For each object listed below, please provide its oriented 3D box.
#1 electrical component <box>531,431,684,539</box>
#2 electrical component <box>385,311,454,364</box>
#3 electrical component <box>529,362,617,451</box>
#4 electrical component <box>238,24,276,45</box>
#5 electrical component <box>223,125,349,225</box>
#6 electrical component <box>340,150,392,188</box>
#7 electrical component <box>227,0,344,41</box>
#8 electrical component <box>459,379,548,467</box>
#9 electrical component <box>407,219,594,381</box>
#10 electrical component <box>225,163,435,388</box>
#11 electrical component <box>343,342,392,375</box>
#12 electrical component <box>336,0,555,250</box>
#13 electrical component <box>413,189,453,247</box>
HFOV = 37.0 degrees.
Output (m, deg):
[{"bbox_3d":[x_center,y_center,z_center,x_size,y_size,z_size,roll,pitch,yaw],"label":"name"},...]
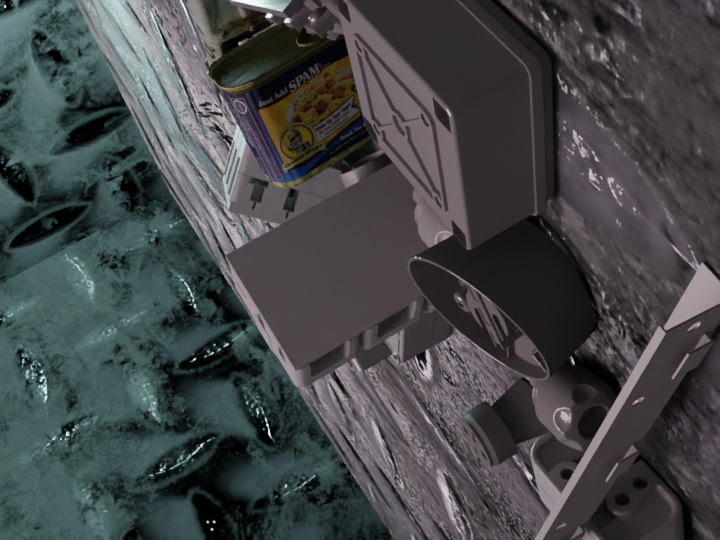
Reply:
[{"bbox_3d":[0.151,0.143,0.657,0.095,0.054,0.059,50,166,43],"label":"electrical component"},{"bbox_3d":[0.041,0.017,0.843,0.061,0.061,0.096,54,163,28],"label":"electrical component"},{"bbox_3d":[0.123,0.076,0.637,0.043,0.043,0.062,65,170,-28],"label":"electrical component"},{"bbox_3d":[-0.040,-0.138,0.770,0.061,0.062,0.096,50,166,46],"label":"electrical component"},{"bbox_3d":[-0.060,-0.080,0.883,0.150,0.089,0.061,-122,49,-74],"label":"electrical component"},{"bbox_3d":[0.018,-0.048,0.800,0.077,0.043,0.079,62,170,-11],"label":"electrical component"},{"bbox_3d":[-0.023,-0.166,0.597,0.063,0.078,0.121,40,179,-26],"label":"electrical component"},{"bbox_3d":[0.107,0.112,0.784,0.045,0.055,0.045,57,170,16],"label":"electrical component"},{"bbox_3d":[0.080,0.017,0.604,0.099,0.064,0.099,47,160,23],"label":"electrical component"},{"bbox_3d":[0.000,0.000,0.714,0.089,0.150,0.061,57,168,17],"label":"electrical component"},{"bbox_3d":[0.009,0.049,0.965,0.061,0.096,0.062,61,170,-4],"label":"electrical component"},{"bbox_3d":[0.043,-0.085,0.532,0.108,0.056,0.108,53,168,34],"label":"electrical component"},{"bbox_3d":[0.054,-0.032,0.663,0.062,0.043,0.043,52,168,44],"label":"electrical component"}]
